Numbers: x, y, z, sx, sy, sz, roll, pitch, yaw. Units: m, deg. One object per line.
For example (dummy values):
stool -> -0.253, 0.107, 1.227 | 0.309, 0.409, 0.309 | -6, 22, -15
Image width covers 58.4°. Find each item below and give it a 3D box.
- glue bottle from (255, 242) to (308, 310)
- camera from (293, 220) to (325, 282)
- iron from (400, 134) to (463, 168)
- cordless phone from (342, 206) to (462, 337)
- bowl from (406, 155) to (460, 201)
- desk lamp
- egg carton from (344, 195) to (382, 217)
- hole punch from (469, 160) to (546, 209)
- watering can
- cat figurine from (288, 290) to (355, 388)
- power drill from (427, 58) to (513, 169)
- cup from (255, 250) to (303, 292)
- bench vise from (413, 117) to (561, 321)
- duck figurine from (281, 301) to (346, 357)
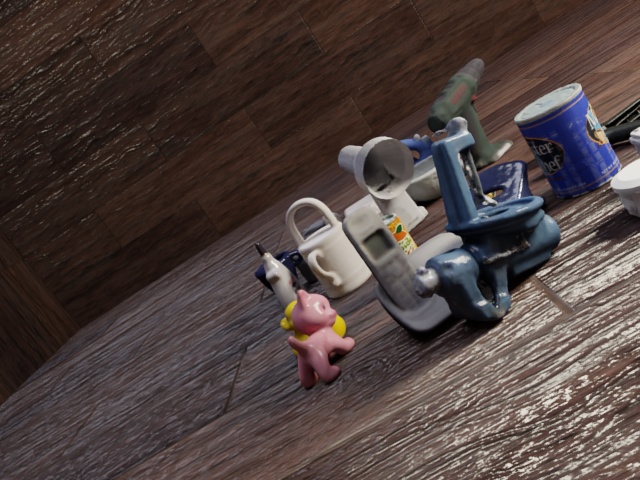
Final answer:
glue bottle -> -0.073, 0.076, 1.087 | 0.037, 0.173, 0.078 | -30, 12, 17
camera -> 0.020, 0.007, 1.294 | 0.136, 0.101, 0.143 | -24, 15, 40
iron -> 0.228, -0.198, 1.456 | 0.257, 0.141, 0.119 | -24, 15, 38
cordless phone -> 0.124, 0.018, 0.755 | 0.148, 0.185, 0.094 | -37, 12, -15
bowl -> 0.254, -0.136, 1.303 | 0.167, 0.075, 0.167 | -32, 12, 8
desk lamp -> 0.127, -0.110, 1.194 | 0.118, 0.214, 0.203 | -37, 12, -14
egg carton -> 0.113, -0.058, 1.382 | 0.107, 0.069, 0.150 | -33, 12, 5
hole punch -> 0.279, -0.059, 0.884 | 0.108, 0.091, 0.101 | -21, 18, 47
watering can -> 0.008, 0.005, 1.102 | 0.101, 0.194, 0.173 | -33, 12, 6
cat figurine -> -0.012, 0.131, 0.835 | 0.067, 0.118, 0.128 | -27, 14, 30
power drill -> 0.345, -0.278, 1.298 | 0.230, 0.208, 0.075 | -41, 14, -31
cup -> -0.071, 0.080, 1.261 | 0.117, 0.095, 0.092 | -30, 12, 16
bench vise -> 0.185, -0.026, 0.684 | 0.121, 0.220, 0.208 | -20, 18, 48
duck figurine -> -0.017, 0.134, 0.918 | 0.104, 0.086, 0.078 | -26, 14, 32
